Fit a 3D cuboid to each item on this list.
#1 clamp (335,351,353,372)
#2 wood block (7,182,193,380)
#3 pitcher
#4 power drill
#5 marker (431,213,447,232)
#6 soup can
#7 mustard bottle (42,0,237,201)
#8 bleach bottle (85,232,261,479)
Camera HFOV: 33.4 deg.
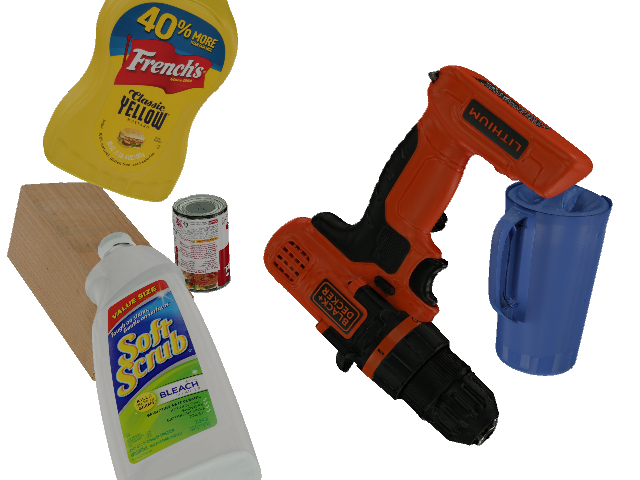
[{"bbox_3d":[0.083,0.081,1.194,0.120,0.171,0.039,7,-43,0],"label":"clamp"},{"bbox_3d":[-0.221,0.033,1.051,0.090,0.091,0.206,-5,36,-40],"label":"wood block"},{"bbox_3d":[0.286,0.051,1.387,0.149,0.243,0.145,5,23,4],"label":"pitcher"},{"bbox_3d":[0.075,0.005,0.642,0.184,0.188,0.057,42,17,16],"label":"power drill"},{"bbox_3d":[0.052,-0.005,0.874,0.121,0.020,0.020,-16,-11,39],"label":"marker"},{"bbox_3d":[-0.145,0.003,1.299,0.068,0.102,0.068,0,26,0],"label":"soup can"},{"bbox_3d":[-0.111,-0.126,0.734,0.096,0.192,0.058,21,18,-24],"label":"mustard bottle"},{"bbox_3d":[-0.130,0.090,0.798,0.102,0.251,0.068,-22,-41,-8],"label":"bleach bottle"}]
